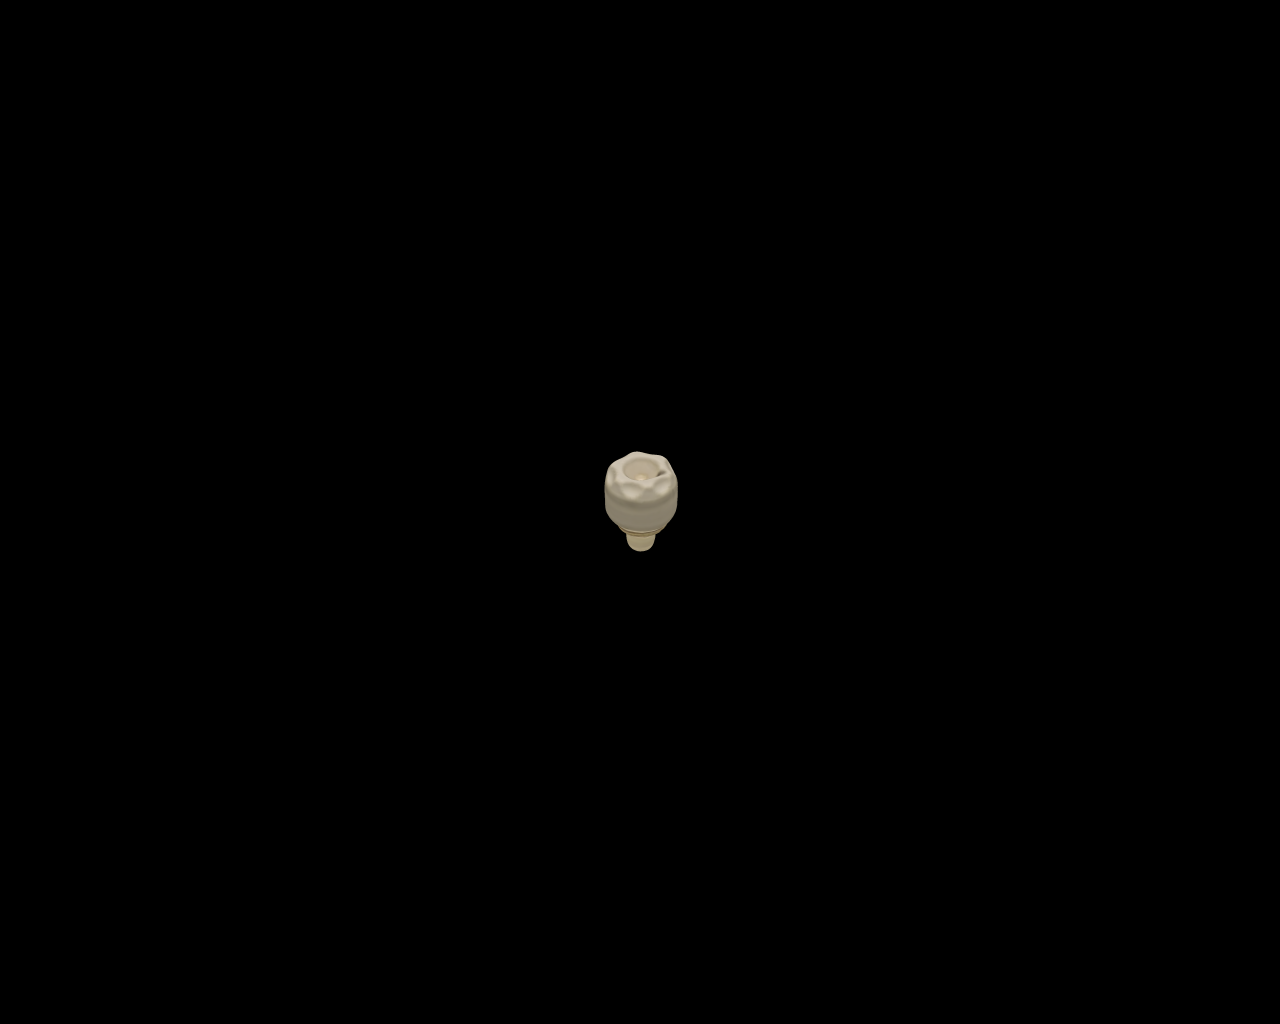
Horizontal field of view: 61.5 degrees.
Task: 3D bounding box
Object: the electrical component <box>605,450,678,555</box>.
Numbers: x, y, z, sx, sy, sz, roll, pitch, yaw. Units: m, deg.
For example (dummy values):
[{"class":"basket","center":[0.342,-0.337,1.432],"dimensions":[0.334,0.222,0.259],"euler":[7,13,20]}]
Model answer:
[{"class":"electrical component","center":[0.001,-0.003,0.650],"dimensions":[0.043,0.062,0.043],"euler":[0,38,0]}]
